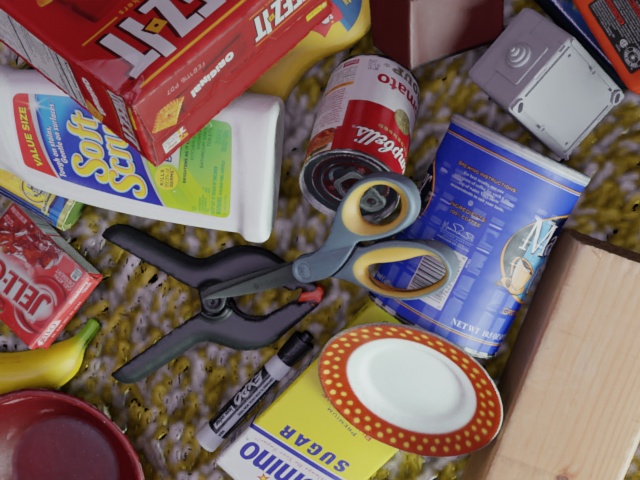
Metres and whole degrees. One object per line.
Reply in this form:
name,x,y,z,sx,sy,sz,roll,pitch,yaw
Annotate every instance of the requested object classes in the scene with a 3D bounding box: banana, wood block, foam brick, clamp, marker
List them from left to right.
banana,-0.270,0.088,0.832,0.198,0.037,0.069,6,69,3
clamp,-0.084,0.055,0.802,0.171,0.039,0.120,6,99,6
marker,-0.049,0.114,0.815,0.020,0.020,0.121,43,100,0
foam brick,0.079,-0.157,0.726,0.078,0.053,0.051,-22,128,-20
wood block,0.179,0.105,0.752,0.091,0.090,0.206,20,99,3

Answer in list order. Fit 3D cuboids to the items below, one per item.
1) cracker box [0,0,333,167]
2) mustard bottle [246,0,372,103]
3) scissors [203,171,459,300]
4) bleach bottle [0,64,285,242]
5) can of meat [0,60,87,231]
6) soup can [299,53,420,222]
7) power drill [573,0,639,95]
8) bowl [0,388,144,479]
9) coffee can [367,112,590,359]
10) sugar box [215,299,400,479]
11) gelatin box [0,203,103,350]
cracker box,-0.125,-0.173,0.694,0.214,0.072,0.164,38,72,24
mustard bottle,-0.013,-0.169,0.755,0.192,0.058,0.096,-40,93,10
scissors,-0.005,0.001,0.716,0.202,0.016,0.096,2,113,29
bleach bottle,-0.153,-0.063,0.731,0.251,0.068,0.102,6,105,5
can of meat,-0.201,-0.069,0.791,0.084,0.057,0.102,30,100,0
soup can,0.029,-0.071,0.732,0.068,0.102,0.068,9,140,8
power drill,0.239,-0.184,0.677,0.187,0.057,0.184,-29,84,-29
bowl,-0.206,0.186,0.825,0.162,0.055,0.162,1,98,7
coffee can,0.108,-0.004,0.739,0.103,0.102,0.140,26,100,3
sugar box,0.014,0.133,0.797,0.093,0.048,0.176,43,99,0
gelatin box,-0.219,0.028,0.806,0.089,0.030,0.073,41,96,16
